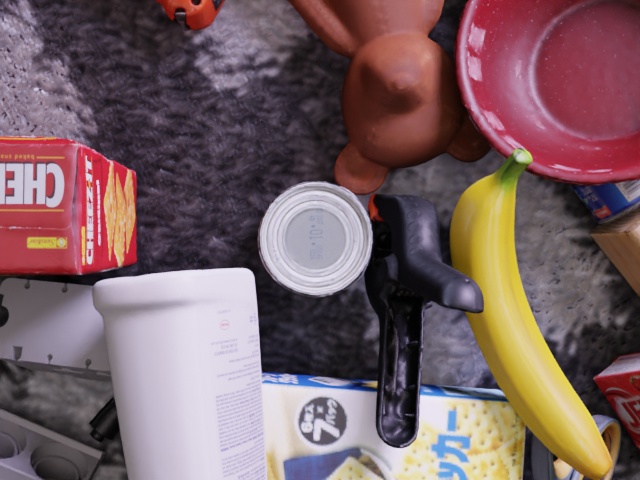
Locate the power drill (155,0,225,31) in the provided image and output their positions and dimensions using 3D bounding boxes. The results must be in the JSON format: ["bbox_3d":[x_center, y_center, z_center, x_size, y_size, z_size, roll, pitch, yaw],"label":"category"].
[{"bbox_3d":[-0.125,-0.233,0.675,0.187,0.057,0.184,28,92,1],"label":"power drill"}]

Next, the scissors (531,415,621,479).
[{"bbox_3d":[0.131,0.176,0.645,0.201,0.016,0.096,-51,124,-31],"label":"scissors"}]

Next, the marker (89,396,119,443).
[{"bbox_3d":[-0.107,0.080,0.688,0.020,0.020,0.121,38,88,-1],"label":"marker"}]

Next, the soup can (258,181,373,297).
[{"bbox_3d":[-0.004,0.001,0.653,0.068,0.102,0.068,0,89,-3],"label":"soup can"}]

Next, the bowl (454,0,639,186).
[{"bbox_3d":[0.163,-0.107,0.619,0.162,0.055,0.162,-3,82,21],"label":"bowl"}]

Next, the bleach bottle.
[{"bbox_3d":[-0.065,0.143,0.581,0.068,0.102,0.251,-7,87,22],"label":"bleach bottle"}]

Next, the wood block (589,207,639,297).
[{"bbox_3d":[0.279,0.048,0.671,0.091,0.090,0.206,-38,91,-2],"label":"wood block"}]

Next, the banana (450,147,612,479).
[{"bbox_3d":[0.115,0.047,0.622,0.037,0.070,0.198,-22,100,-27],"label":"banana"}]

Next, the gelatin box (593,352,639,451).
[{"bbox_3d":[0.223,0.105,0.667,0.030,0.089,0.073,-34,93,-26],"label":"gelatin box"}]

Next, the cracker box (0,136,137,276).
[{"bbox_3d":[-0.194,-0.016,0.589,0.164,0.214,0.072,-1,89,-3],"label":"cracker box"}]

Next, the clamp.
[{"bbox_3d":[0.050,0.037,0.640,0.039,0.171,0.120,17,116,-15],"label":"clamp"}]

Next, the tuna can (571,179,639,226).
[{"bbox_3d":[0.201,-0.048,0.671,0.086,0.086,0.034,-37,89,-3],"label":"tuna can"}]
